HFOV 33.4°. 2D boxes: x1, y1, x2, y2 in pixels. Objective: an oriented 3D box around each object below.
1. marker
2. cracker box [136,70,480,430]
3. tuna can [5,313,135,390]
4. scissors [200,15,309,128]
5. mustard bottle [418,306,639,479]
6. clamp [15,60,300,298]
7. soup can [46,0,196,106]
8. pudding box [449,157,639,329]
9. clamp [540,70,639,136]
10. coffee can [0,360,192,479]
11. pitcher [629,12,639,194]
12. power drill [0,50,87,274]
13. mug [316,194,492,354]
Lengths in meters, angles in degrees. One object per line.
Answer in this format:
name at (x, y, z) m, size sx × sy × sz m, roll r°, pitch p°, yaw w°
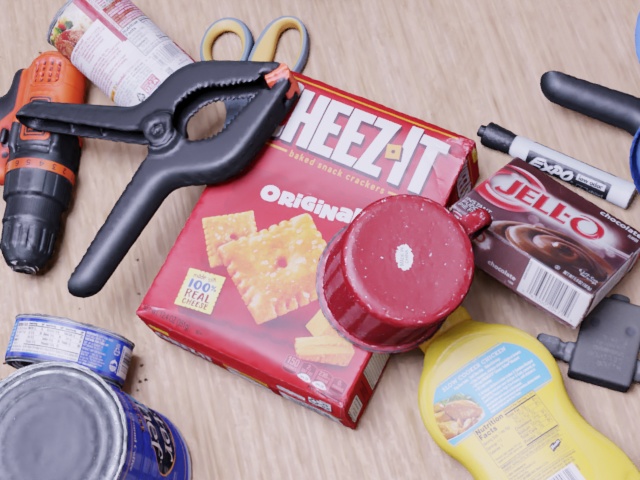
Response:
marker at (0.170, -0.056, 0.775) m, size 0.121 × 0.020 × 0.020 m, roll 27°, pitch 77°, yaw 18°
cracker box at (-0.005, 0.001, 0.757) m, size 0.164 × 0.072 × 0.213 m, roll 23°, pitch 75°, yaw 16°
tuna can at (-0.176, 0.080, 0.751) m, size 0.086 × 0.086 × 0.033 m, roll 8°, pitch 72°, yaw 13°
scissors at (-0.079, -0.097, 0.837) m, size 0.096 × 0.016 × 0.201 m, roll 26°, pitch 76°, yaw 19°
mustard bottle at (0.120, 0.114, 0.700) m, size 0.096 × 0.058 × 0.192 m, roll -35°, pitch 68°, yaw 1°
clamp at (-0.117, -0.076, 0.760) m, size 0.210 × 0.036 × 0.165 m, roll -32°, pitch 65°, yaw 3°
soup can at (-0.150, -0.143, 0.823) m, size 0.102 × 0.068 × 0.068 m, roll 43°, pitch 81°, yaw 2°
pudding box at (0.152, -0.001, 0.725) m, size 0.114 × 0.039 × 0.089 m, roll 37°, pitch 46°, yaw 20°
clamp at (0.257, -0.096, 0.765) m, size 0.171 × 0.039 × 0.120 m, roll 43°, pitch 79°, yaw 14°
coffee can at (-0.151, 0.144, 0.693) m, size 0.103 × 0.140 × 0.103 m, roll -3°, pitch 70°, yaw 9°
pitcher at (0.287, -0.129, 0.691) m, size 0.145 × 0.149 × 0.242 m, roll 14°, pitch 54°, yaw 19°
power drill at (-0.281, -0.063, 0.838) m, size 0.188 × 0.057 × 0.184 m, roll 2°, pitch 67°, yaw 7°
mug at (0.058, 0.014, 0.665) m, size 0.117 × 0.081 × 0.093 m, roll -28°, pitch 82°, yaw -12°
